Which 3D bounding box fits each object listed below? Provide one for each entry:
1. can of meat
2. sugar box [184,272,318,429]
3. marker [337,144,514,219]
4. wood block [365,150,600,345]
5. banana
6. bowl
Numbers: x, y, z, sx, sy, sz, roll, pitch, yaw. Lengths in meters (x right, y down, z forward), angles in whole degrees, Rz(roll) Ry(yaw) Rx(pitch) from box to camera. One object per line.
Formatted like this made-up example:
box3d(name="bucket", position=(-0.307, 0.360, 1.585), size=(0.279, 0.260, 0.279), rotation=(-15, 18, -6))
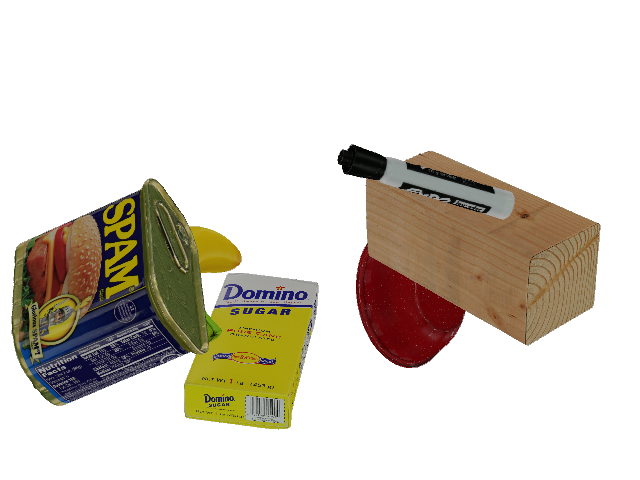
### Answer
box3d(name="can of meat", position=(-0.111, 0.027, 0.557), size=(0.084, 0.102, 0.057), rotation=(-23, -47, 9))
box3d(name="sugar box", position=(-0.059, 0.095, 0.972), size=(0.093, 0.048, 0.176), rotation=(6, 34, 4))
box3d(name="marker", position=(0.067, -0.037, 0.672), size=(0.121, 0.020, 0.020), rotation=(15, -5, -20))
box3d(name="wood block", position=(0.142, 0.000, 0.977), size=(0.090, 0.090, 0.206), rotation=(-24, 35, -31))
box3d(name="banana", position=(-0.096, 0.021, 0.783), size=(0.037, 0.069, 0.197), rotation=(-38, 11, 11))
box3d(name="bowl", position=(0.113, 0.059, 1.183), size=(0.055, 0.162, 0.161), rotation=(-12, -9, 44))
